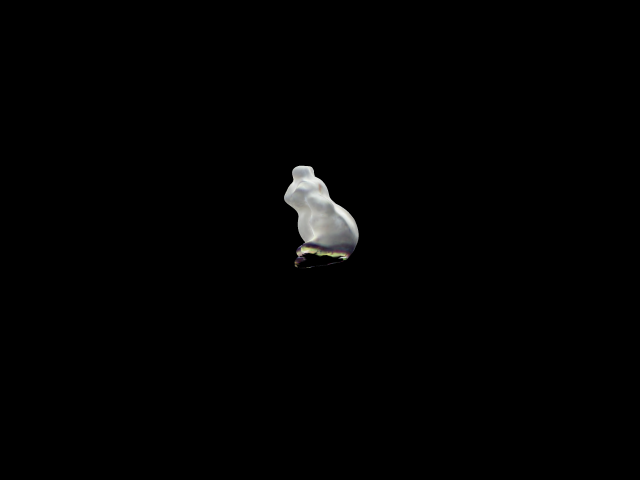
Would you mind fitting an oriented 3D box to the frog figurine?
[{"bbox_3d":[0.003,-0.043,0.850,0.122,0.162,0.135,-4,-18,12],"label":"frog figurine"}]
